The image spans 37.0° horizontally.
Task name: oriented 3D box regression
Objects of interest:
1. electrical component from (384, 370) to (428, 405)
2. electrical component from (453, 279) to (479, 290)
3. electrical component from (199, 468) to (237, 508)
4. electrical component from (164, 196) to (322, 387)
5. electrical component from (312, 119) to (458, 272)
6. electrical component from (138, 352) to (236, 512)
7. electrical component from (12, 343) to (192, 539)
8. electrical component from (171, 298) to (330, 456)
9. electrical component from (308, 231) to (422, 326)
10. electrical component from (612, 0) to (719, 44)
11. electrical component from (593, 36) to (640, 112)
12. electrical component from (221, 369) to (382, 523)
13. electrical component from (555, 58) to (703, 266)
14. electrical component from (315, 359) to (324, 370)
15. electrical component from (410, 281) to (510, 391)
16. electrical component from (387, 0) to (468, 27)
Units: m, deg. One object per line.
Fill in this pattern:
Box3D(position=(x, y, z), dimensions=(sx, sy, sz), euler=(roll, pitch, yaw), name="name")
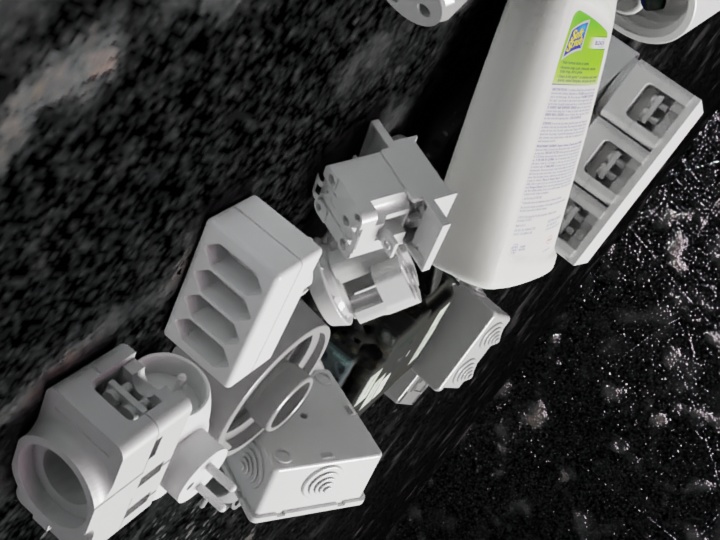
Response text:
Box3D(position=(0.057, 0.076, 1.062), dimensions=(0.108, 0.056, 0.109), euler=(-52, 166, 1), name="electrical component")
Box3D(position=(0.079, -0.008, 0.907), dimensions=(0.043, 0.062, 0.043), euler=(-47, 166, -16), name="electrical component")
Box3D(position=(-0.093, 0.140, 0.773), dimensions=(0.079, 0.043, 0.077), euler=(-58, 165, 26), name="electrical component")
Box3D(position=(-0.050, 0.004, 0.556), dimensions=(0.076, 0.047, 0.083), euler=(-35, 159, -49), name="electrical component")
Box3D(position=(0.012, -0.039, 0.602), dimensions=(0.064, 0.081, 0.042), euler=(-16, 149, -28), name="electrical component")
Box3D(position=(-0.097, 0.096, 0.569), dimensions=(0.044, 0.079, 0.077), euler=(-35, 159, -48), name="electrical component")
Box3D(position=(-0.128, 0.090, 0.519), dimensions=(0.056, 0.050, 0.089), euler=(-35, 159, -49), name="electrical component")
Box3D(position=(-0.063, 0.060, 0.631), dimensions=(0.108, 0.060, 0.108), euler=(-47, 166, -16), name="electrical component")
Box3D(position=(0.000, 0.000, 0.652), dimensions=(0.057, 0.058, 0.078), euler=(-22, -152, 9), name="electrical component")
Box3D(position=(0.181, -0.193, 0.675), dimensions=(0.060, 0.108, 0.108), euler=(-40, 163, -19), name="electrical component")
Box3D(position=(0.156, -0.136, 0.837), dimensions=(0.113, 0.057, 0.078), euler=(-43, 164, -32), name="electrical component")
Box3D(position=(-0.045, 0.112, 0.712), dimensions=(0.100, 0.099, 0.048), euler=(-1, 130, -35), name="electrical component")
Box3D(position=(0.191, -0.082, 0.830), dimensions=(0.150, 0.062, 0.089), euler=(-54, 166, 13), name="electrical component")
Box3D(position=(-0.043, 0.076, 0.791), dimensions=(0.035, 0.035, 0.061), euler=(-50, 168, -6), name="electrical component")
Box3D(position=(0.073, 0.048, 0.962), dimensions=(0.099, 0.100, 0.048), euler=(-55, 153, 12), name="electrical component")
Box3D(position=(0.038, -0.140, 0.473), dimensions=(0.055, 0.045, 0.045), euler=(-47, 166, -17), name="electrical component")
